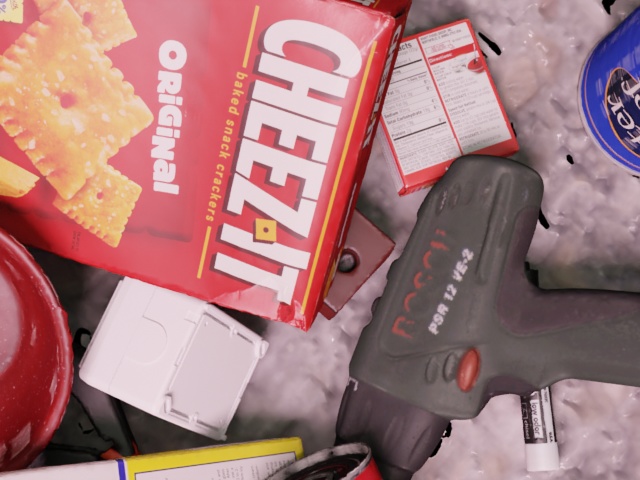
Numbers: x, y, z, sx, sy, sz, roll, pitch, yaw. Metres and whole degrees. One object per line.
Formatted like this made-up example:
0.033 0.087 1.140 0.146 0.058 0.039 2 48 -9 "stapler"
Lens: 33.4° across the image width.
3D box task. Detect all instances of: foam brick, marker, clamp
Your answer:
-0.004 0.001 0.606 0.078 0.051 0.053 41 80 2 "foam brick"
0.123 0.073 0.621 0.020 0.020 0.121 -4 81 -6 "marker"
-0.180 0.085 0.584 0.171 0.039 0.120 41 90 4 "clamp"

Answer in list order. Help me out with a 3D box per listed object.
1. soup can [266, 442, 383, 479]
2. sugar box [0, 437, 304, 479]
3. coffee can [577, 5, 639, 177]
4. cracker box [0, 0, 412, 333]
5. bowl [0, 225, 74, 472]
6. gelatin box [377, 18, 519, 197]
0.014 0.163 0.534 0.068 0.068 0.102 -25 94 -9 "soup can"
-0.084 0.153 0.532 0.175 0.048 0.093 2 77 -38 "sugar box"
0.216 -0.098 0.597 0.102 0.140 0.103 1 81 -5 "coffee can"
-0.081 -0.065 0.520 0.214 0.072 0.164 17 114 5 "cracker box"
-0.197 0.047 0.527 0.162 0.055 0.162 0 106 -1 "bowl"
0.068 -0.080 0.637 0.073 0.030 0.089 -19 83 -7 "gelatin box"
